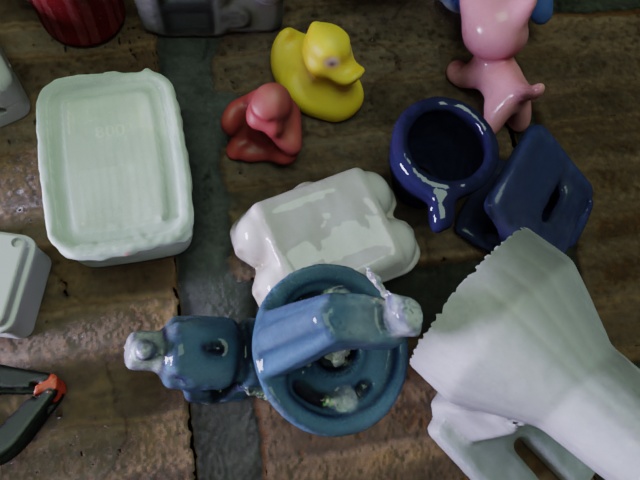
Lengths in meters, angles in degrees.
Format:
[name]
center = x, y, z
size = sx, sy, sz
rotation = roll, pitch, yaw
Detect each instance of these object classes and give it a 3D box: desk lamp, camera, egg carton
[desk lamp]
center = 0.152, 0.111, 0.400
size = 0.118, 0.213, 0.203
rotation = -41, 81, -17
[camera]
center = -0.109, -0.283, 0.553
size = 0.143, 0.101, 0.137
rotation = -5, 73, -9
[egg carton]
center = 0.005, 0.002, 0.492
size = 0.150, 0.069, 0.107
rotation = -22, 76, -13

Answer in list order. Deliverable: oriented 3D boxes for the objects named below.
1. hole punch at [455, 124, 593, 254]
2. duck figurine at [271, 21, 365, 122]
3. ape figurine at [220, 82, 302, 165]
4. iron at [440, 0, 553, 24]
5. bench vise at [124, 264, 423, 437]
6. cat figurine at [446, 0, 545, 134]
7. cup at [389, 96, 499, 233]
[hole punch]
center = 0.195, -0.034, 0.517
size = 0.101, 0.091, 0.109
rotation = 33, 71, 4
[duck figurine]
center = 0.000, -0.170, 0.539
size = 0.104, 0.086, 0.077
rotation = 42, 72, 7
[ape figurine]
center = -0.046, -0.107, 0.509
size = 0.078, 0.092, 0.076
rotation = 44, 72, 8
[iron]
center = 0.182, -0.357, 0.593
size = 0.119, 0.141, 0.258
rotation = -5, 73, -9
[bench vise]
center = -0.023, 0.081, 0.383
size = 0.207, 0.219, 0.121
rotation = -17, 75, -12
[cat figurine]
center = 0.173, -0.178, 0.547
size = 0.067, 0.117, 0.128
rotation = -19, 75, -13
[cup]
center = 0.099, -0.053, 0.509
size = 0.092, 0.095, 0.118
rotation = 6, 71, -5
